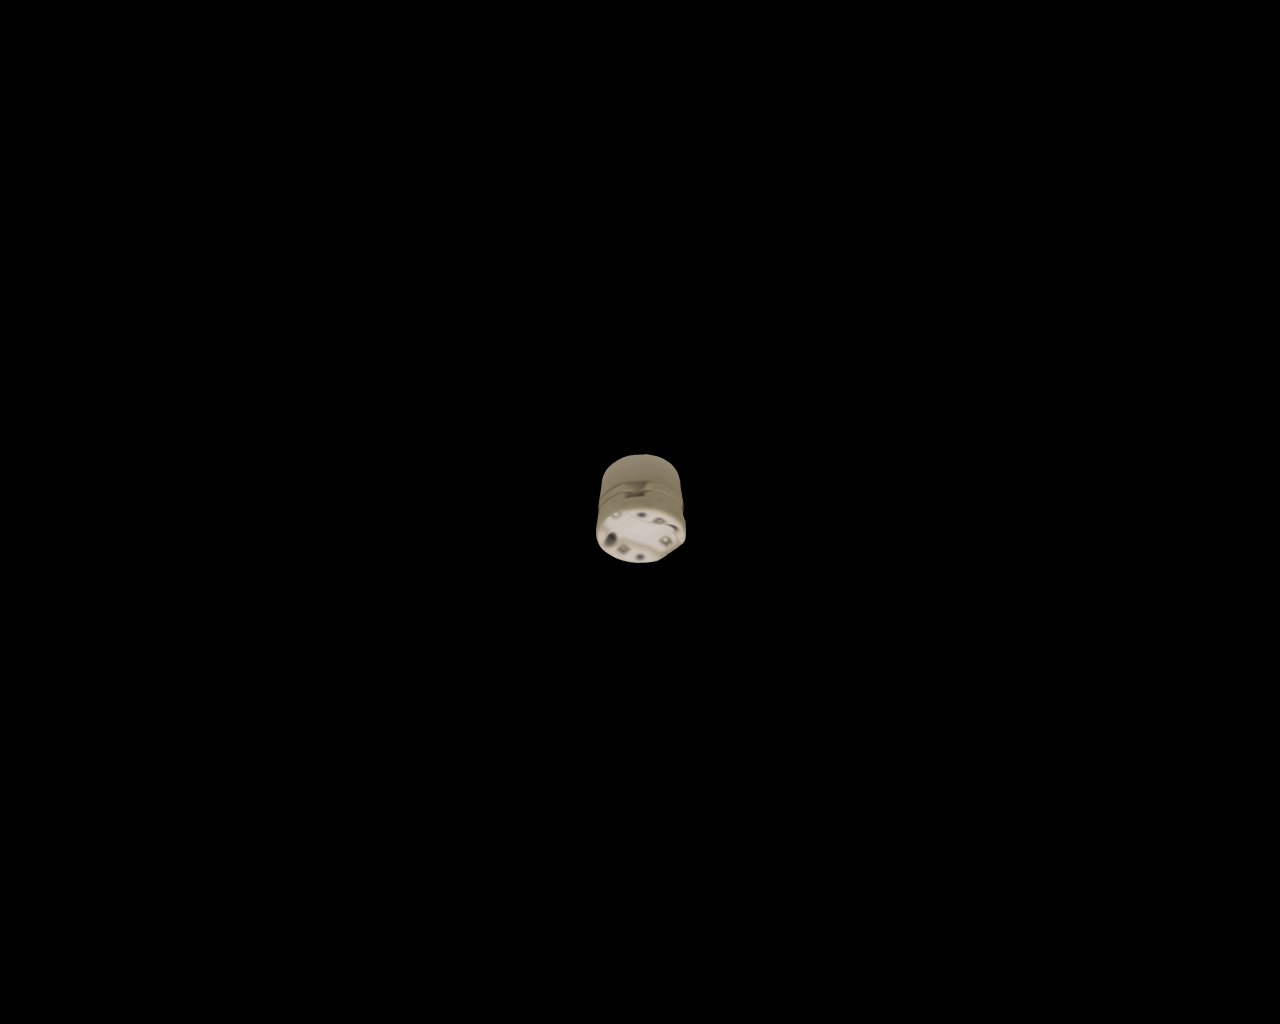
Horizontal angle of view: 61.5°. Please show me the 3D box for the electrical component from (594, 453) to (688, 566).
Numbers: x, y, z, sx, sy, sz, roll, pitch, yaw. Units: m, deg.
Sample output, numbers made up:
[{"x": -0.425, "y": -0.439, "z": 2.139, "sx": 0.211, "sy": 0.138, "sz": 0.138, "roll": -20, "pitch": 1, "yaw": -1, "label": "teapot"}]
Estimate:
[{"x": 0.001, "y": -0.003, "z": 0.650, "sx": 0.055, "sy": 0.047, "sz": 0.055, "roll": 0, "pitch": -41, "yaw": 0, "label": "electrical component"}]
